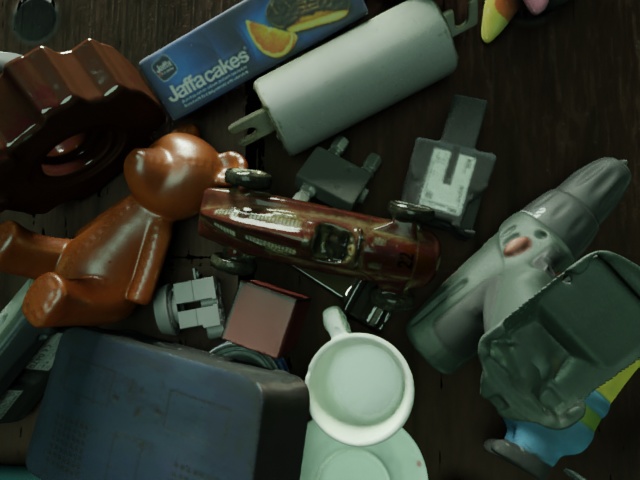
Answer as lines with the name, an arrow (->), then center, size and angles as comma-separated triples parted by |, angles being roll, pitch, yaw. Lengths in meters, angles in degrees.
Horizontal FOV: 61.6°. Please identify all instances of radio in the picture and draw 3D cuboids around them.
radio -> -0.126, 0.152, 0.436 | 0.230, 0.073, 0.131 | 7, 82, 27

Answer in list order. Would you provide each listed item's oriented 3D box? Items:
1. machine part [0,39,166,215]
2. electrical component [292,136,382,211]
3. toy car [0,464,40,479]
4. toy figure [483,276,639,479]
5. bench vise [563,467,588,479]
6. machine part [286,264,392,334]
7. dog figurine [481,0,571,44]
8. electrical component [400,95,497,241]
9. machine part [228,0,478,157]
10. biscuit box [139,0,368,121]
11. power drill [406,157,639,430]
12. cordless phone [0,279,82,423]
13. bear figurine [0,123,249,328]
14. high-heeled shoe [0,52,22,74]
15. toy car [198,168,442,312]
machine part -> -0.218, -0.088, 0.459 | 0.179, 0.179, 0.056 | -38, 85, 2
electrical component -> 0.014, -0.053, 0.486 | 0.063, 0.021, 0.094 | 30, 60, 8
toy car -> -0.284, 0.254, 0.466 | 0.162, 0.103, 0.109 | 8, 85, 5
toy figure -> 0.206, 0.108, 0.439 | 0.089, 0.082, 0.180 | 33, 81, -12
bench vise -> 0.301, 0.127, 0.382 | 0.241, 0.129, 0.223 | -23, 109, -26
machine part -> 0.012, 0.022, 0.488 | 0.139, 0.039, 0.084 | 32, 94, 6
dog figurine -> 0.150, -0.291, 0.461 | 0.191, 0.108, 0.219 | 2, 89, -18
electrical component -> 0.114, -0.064, 0.480 | 0.075, 0.047, 0.119 | 12, 86, 7
machine part -> 0.031, -0.145, 0.482 | 0.243, 0.079, 0.079 | -27, 83, 2
biscuit box -> -0.059, -0.183, 0.490 | 0.203, 0.059, 0.062 | -26, 107, 8
power drill -> 0.162, 0.026, 0.388 | 0.232, 0.207, 0.086 | -43, 99, 12
cordless phone -> -0.326, 0.072, 0.503 | 0.184, 0.088, 0.146 | 38, 90, 20
bear figurine -> -0.166, -0.023, 0.467 | 0.120, 0.131, 0.196 | 39, 96, 29
high-heeled shoe -> -0.353, -0.123, 0.486 | 0.249, 0.145, 0.086 | -3, 84, 4
toy car -> -0.001, -0.001, 0.438 | 0.202, 0.053, 0.089 | 13, 102, -1
